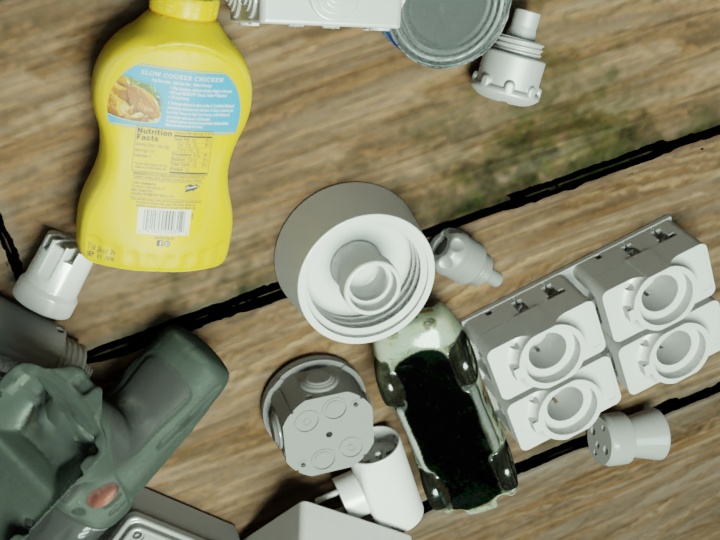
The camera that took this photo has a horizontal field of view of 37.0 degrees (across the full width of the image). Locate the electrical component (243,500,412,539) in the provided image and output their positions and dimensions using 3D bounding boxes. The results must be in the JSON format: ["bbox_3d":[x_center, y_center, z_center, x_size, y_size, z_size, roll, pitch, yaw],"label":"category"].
[{"bbox_3d":[-0.031,0.234,0.832,0.109,0.056,0.109,25,135,-28],"label":"electrical component"}]

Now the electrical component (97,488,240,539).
[{"bbox_3d":[-0.158,0.230,0.808,0.109,0.056,0.108,31,102,-29],"label":"electrical component"}]

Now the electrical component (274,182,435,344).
[{"bbox_3d":[0.000,0.000,0.747,0.108,0.060,0.108,-8,118,-16],"label":"electrical component"}]

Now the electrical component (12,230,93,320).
[{"bbox_3d":[-0.195,0.003,0.692,0.040,0.040,0.046,25,100,-28],"label":"electrical component"}]

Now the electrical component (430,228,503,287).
[{"bbox_3d":[0.080,-0.005,0.788,0.061,0.035,0.035,29,103,-31],"label":"electrical component"}]

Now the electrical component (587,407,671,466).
[{"bbox_3d":[0.226,0.140,0.905,0.055,0.045,0.045,-4,116,-17],"label":"electrical component"}]

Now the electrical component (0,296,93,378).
[{"bbox_3d":[-0.214,0.052,0.708,0.081,0.043,0.043,31,102,-29],"label":"electrical component"}]

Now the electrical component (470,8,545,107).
[{"bbox_3d":[0.104,-0.143,0.722,0.048,0.048,0.062,9,105,-23],"label":"electrical component"}]

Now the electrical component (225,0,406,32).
[{"bbox_3d":[-0.027,-0.167,0.633,0.100,0.100,0.048,-2,103,-19],"label":"electrical component"}]

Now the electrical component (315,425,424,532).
[{"bbox_3d":[0.004,0.172,0.843,0.079,0.044,0.077,-23,121,-8],"label":"electrical component"}]

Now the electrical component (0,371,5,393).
[{"bbox_3d":[-0.245,0.088,0.698,0.064,0.081,0.042,39,99,-1],"label":"electrical component"}]

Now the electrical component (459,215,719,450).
[{"bbox_3d":[0.186,0.052,0.838,0.186,0.060,0.105,-26,121,-5],"label":"electrical component"}]

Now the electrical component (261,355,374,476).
[{"bbox_3d":[-0.030,0.108,0.795,0.080,0.051,0.080,-8,118,-16],"label":"electrical component"}]
